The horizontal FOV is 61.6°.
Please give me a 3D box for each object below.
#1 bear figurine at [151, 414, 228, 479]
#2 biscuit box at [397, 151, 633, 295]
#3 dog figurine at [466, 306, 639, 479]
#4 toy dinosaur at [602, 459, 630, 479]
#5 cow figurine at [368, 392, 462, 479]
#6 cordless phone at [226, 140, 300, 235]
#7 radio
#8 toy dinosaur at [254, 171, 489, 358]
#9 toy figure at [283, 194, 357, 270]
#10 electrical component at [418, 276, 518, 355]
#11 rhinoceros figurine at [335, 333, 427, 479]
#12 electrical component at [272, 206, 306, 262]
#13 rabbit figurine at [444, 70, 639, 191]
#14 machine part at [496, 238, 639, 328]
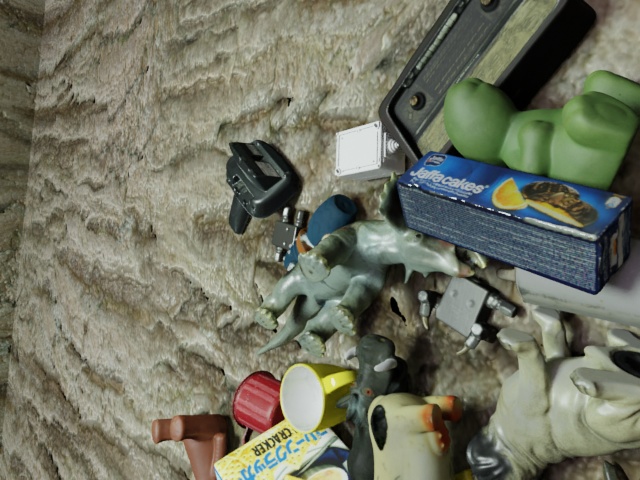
[{"bbox_3d":[-0.215,0.405,0.931,0.120,0.132,0.196,-23,63,46],"label":"bear figurine"},{"bbox_3d":[0.163,-0.024,0.483,0.203,0.059,0.062,24,145,44],"label":"biscuit box"},{"bbox_3d":[0.231,0.180,0.493,0.173,0.121,0.190,26,119,50],"label":"dog figurine"},{"bbox_3d":[0.208,0.410,0.400,0.105,0.198,0.471,-4,81,51],"label":"toy dinosaur"},{"bbox_3d":[0.089,0.259,0.565,0.127,0.085,0.194,-7,87,42],"label":"cow figurine"},{"bbox_3d":[-0.117,-0.066,0.930,0.147,0.089,0.184,51,133,37],"label":"cordless phone"},{"bbox_3d":[0.173,-0.191,0.607,0.229,0.073,0.131,-53,50,29],"label":"radio"},{"bbox_3d":[0.031,0.042,0.700,0.131,0.192,0.405,52,146,-3],"label":"toy dinosaur"},{"bbox_3d":[-0.003,-0.002,0.793,0.058,0.064,0.154,40,128,1],"label":"toy figure"},{"bbox_3d":[0.161,0.080,0.608,0.102,0.045,0.078,41,117,43],"label":"electrical component"},{"bbox_3d":[0.067,0.206,0.650,0.073,0.112,0.190,14,103,51],"label":"rhinoceros figurine"},{"bbox_3d":[-0.050,-0.006,0.873,0.063,0.021,0.094,20,100,47],"label":"electrical component"},{"bbox_3d":[0.202,-0.097,0.523,0.170,0.121,0.158,25,142,22],"label":"rabbit figurine"},{"bbox_3d":[0.267,0.035,0.472,0.243,0.079,0.079,9,92,49],"label":"machine part"}]
